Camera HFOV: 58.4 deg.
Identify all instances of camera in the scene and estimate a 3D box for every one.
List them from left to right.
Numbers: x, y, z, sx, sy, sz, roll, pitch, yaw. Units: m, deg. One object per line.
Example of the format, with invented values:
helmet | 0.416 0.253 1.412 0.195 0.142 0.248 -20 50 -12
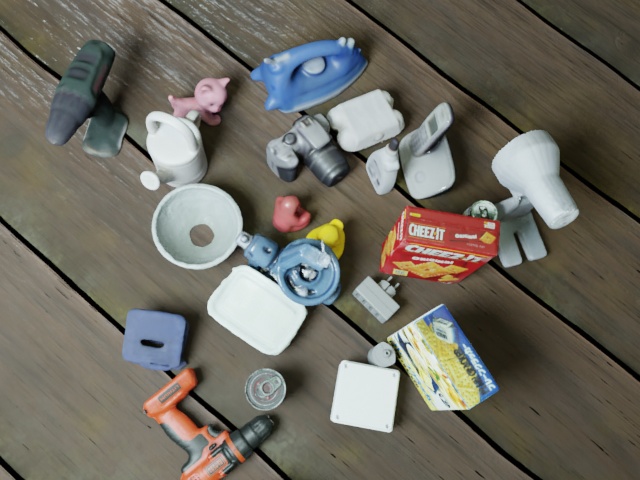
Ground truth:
camera | -0.015 -0.168 1.138 0.143 0.101 0.136 -37 80 -15

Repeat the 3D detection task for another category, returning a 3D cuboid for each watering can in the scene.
watering can | -0.270 -0.170 1.064 0.101 0.194 0.173 4 73 -4

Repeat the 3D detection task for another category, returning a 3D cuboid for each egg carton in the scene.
egg carton | 0.095 -0.246 1.189 0.150 0.069 0.107 -25 77 -12

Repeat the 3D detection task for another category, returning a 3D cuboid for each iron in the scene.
iron | -0.008 -0.364 1.176 0.258 0.141 0.118 -23 77 -12

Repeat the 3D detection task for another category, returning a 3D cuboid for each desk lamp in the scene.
desk lamp | 0.401 -0.076 1.094 0.118 0.213 0.203 -16 75 -10

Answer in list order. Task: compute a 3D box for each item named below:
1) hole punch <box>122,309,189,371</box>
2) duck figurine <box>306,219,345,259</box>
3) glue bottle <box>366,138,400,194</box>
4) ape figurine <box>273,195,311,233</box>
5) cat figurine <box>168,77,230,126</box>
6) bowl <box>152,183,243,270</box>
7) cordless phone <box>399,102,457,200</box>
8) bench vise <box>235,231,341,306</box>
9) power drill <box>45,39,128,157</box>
hole punch | -0.288 0.177 1.012 0.108 0.091 0.101 9 73 -3
duck figurine | 0.010 0.004 1.097 0.077 0.086 0.105 36 73 6
glue bottle | 0.129 -0.152 1.110 0.037 0.173 0.078 -18 76 -10
ape figurine | -0.058 -0.057 1.105 0.076 0.092 0.078 -35 80 -14
cat figurine | -0.238 -0.281 1.140 0.128 0.117 0.067 -9 74 -8
bowl | -0.228 -0.018 1.085 0.167 0.074 0.167 2 73 -5
cordless phone | 0.224 -0.172 1.119 0.094 0.185 0.147 -12 75 -9
bench vise | -0.055 0.046 1.007 0.207 0.219 0.121 10 73 -3
power drill | -0.425 -0.239 1.061 0.075 0.208 0.230 10 73 -2
